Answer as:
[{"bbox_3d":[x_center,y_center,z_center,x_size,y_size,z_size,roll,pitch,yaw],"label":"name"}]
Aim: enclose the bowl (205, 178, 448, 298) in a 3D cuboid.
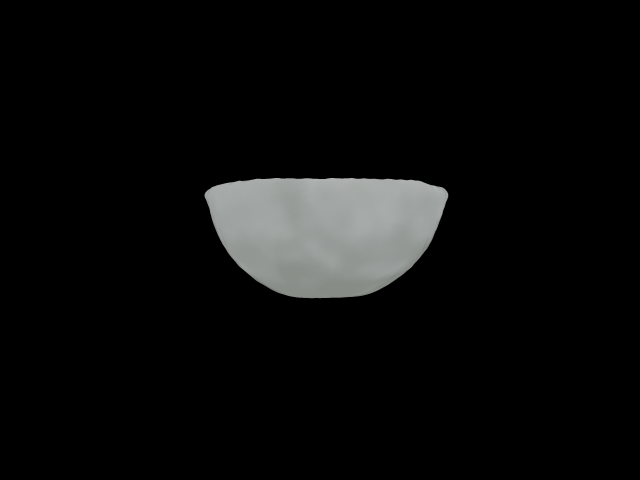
[{"bbox_3d":[0.004,0.001,0.400,0.167,0.075,0.167,0,0,0],"label":"bowl"}]
